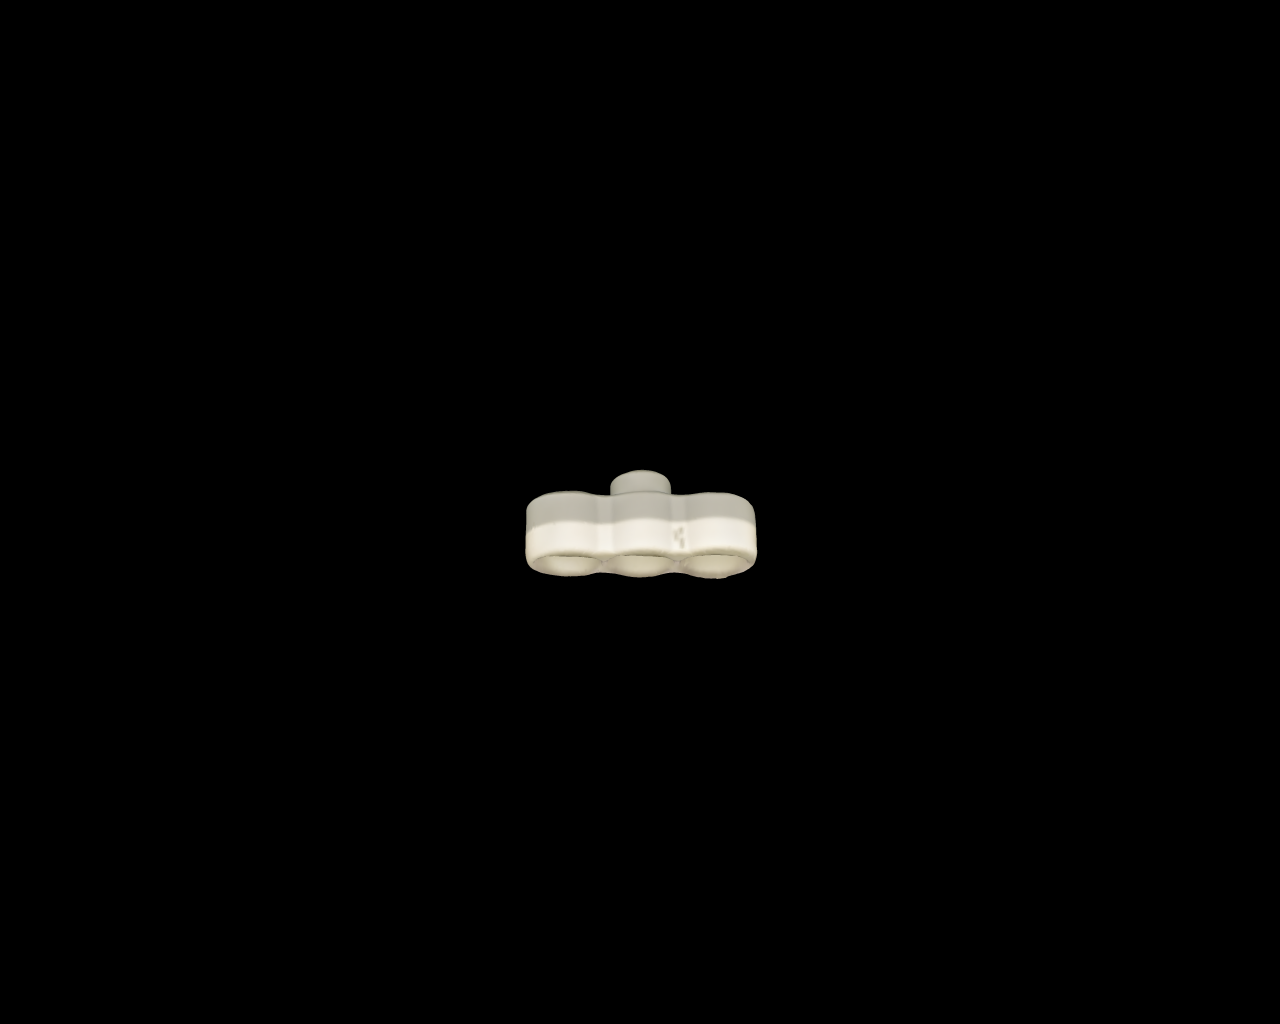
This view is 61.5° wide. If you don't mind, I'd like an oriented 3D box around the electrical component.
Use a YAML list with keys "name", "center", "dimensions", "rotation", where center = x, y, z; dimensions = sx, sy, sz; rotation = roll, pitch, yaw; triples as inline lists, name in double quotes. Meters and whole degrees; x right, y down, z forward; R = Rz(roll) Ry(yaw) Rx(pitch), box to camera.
- name: "electrical component"
  center: [0.001, -0.003, 0.650]
  dimensions: [0.138, 0.074, 0.052]
  rotation: [0, -21, 0]
